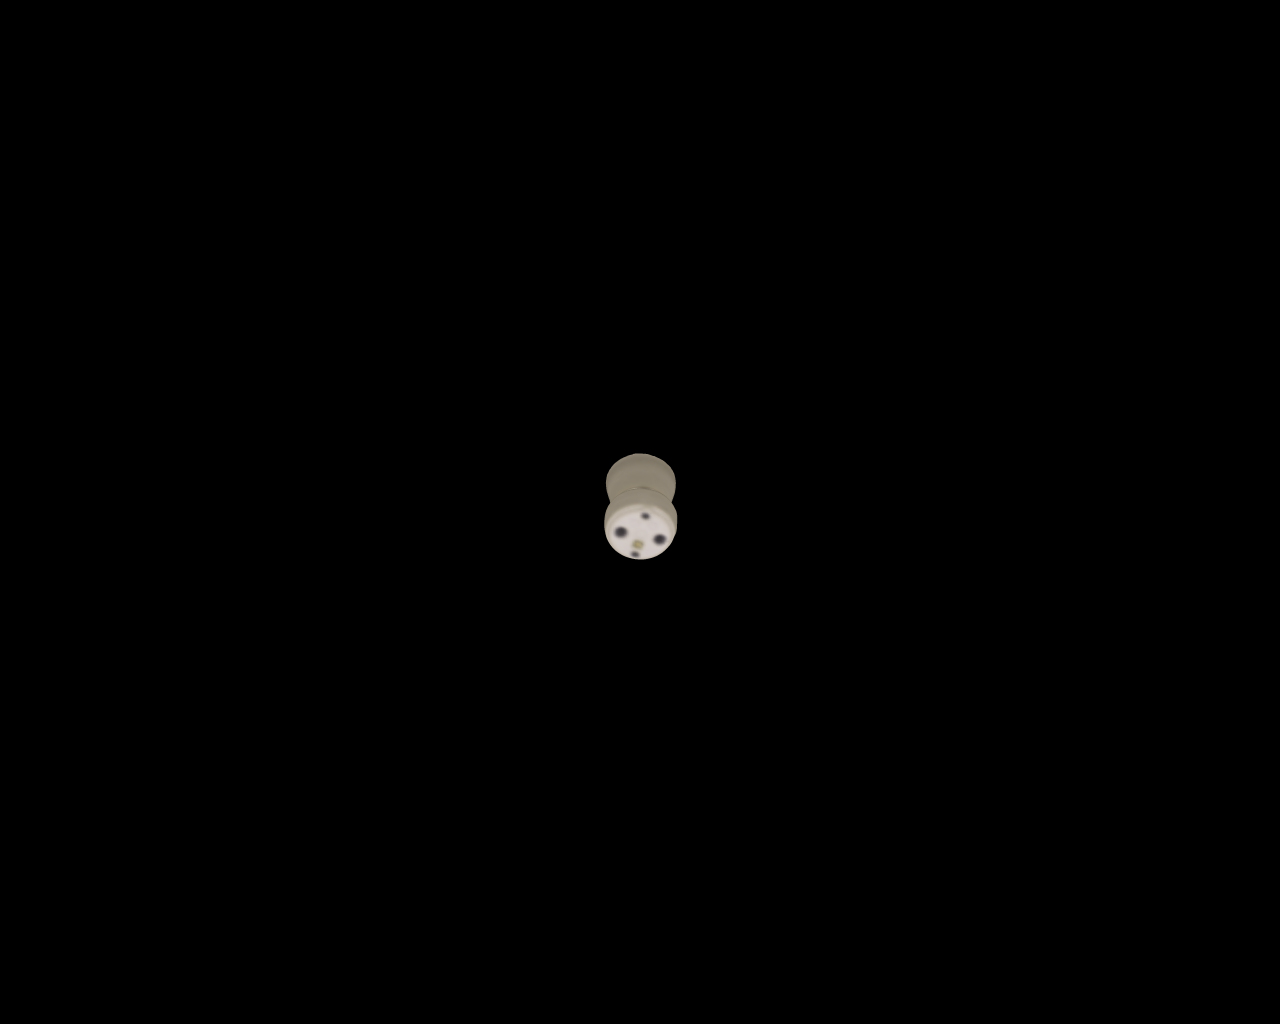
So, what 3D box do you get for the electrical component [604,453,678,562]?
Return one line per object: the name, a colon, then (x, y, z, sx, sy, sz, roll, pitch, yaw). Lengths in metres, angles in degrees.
electrical component: (0.001, -0.003, 0.650, 0.045, 0.044, 0.055, 0, 37, 0)
